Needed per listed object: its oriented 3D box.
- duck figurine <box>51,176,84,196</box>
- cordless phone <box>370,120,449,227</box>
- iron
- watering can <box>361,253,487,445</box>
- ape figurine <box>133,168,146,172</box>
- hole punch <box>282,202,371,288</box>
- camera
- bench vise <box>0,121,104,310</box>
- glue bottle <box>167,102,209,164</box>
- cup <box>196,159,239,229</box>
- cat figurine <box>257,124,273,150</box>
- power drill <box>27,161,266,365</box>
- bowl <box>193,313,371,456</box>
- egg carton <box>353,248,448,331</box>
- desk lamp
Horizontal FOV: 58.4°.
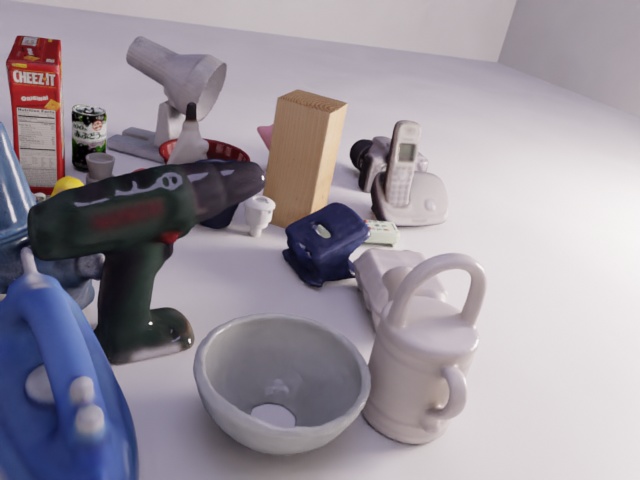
[{"bbox_3d":[-0.341,-0.046,0.782,0.078,0.086,0.104,-6,32,-30],"label":"duck figurine"},{"bbox_3d":[0.171,-0.117,1.013,0.148,0.185,0.094,-3,31,-26],"label":"cordless phone"},{"bbox_3d":[-0.204,0.120,0.457,0.119,0.141,0.257,-11,35,-37],"label":"iron"},{"bbox_3d":[0.101,0.093,0.573,0.101,0.194,0.172,-10,34,-36],"label":"watering can"},{"bbox_3d":[-0.262,-0.062,0.838,0.076,0.092,0.077,1,29,-19],"label":"ape figurine"},{"bbox_3d":[0.008,0.003,0.822,0.101,0.091,0.108,-6,32,-31],"label":"hole punch"},{"bbox_3d":[0.133,-0.169,1.190,0.143,0.101,0.136,-4,31,-27],"label":"camera"},{"bbox_3d":[-0.316,-0.028,0.609,0.207,0.220,0.121,9,27,-6],"label":"bench vise"},{"bbox_3d":[-0.207,-0.132,0.905,0.078,0.173,0.037,4,28,-14],"label":"glue bottle"},{"bbox_3d":[-0.157,-0.073,0.896,0.091,0.095,0.118,15,27,6],"label":"cup"},{"bbox_3d":[-0.060,-0.181,1.117,0.127,0.118,0.067,20,28,15],"label":"cat figurine"},{"bbox_3d":[-0.171,0.018,0.592,0.230,0.208,0.075,-7,33,-33],"label":"power drill"},{"bbox_3d":[-0.039,0.146,0.548,0.167,0.075,0.167,9,27,-5],"label":"bowl"},{"bbox_3d":[0.106,0.067,0.762,0.107,0.069,0.150,4,28,-15],"label":"egg carton"},{"bbox_3d":[-0.286,-0.259,1.071,0.203,0.213,0.118,14,27,6],"label":"desk lamp"}]
